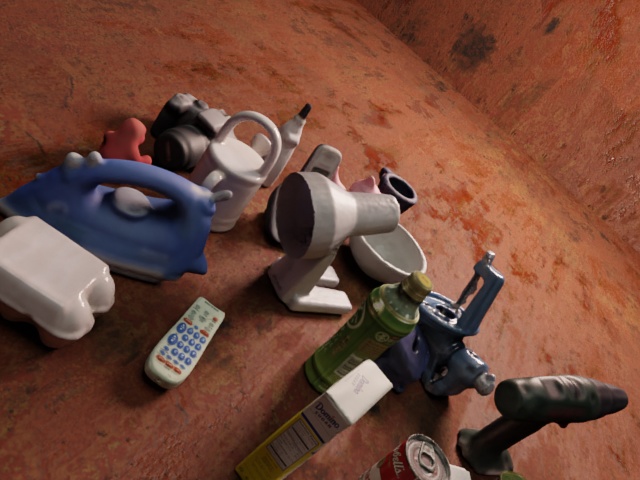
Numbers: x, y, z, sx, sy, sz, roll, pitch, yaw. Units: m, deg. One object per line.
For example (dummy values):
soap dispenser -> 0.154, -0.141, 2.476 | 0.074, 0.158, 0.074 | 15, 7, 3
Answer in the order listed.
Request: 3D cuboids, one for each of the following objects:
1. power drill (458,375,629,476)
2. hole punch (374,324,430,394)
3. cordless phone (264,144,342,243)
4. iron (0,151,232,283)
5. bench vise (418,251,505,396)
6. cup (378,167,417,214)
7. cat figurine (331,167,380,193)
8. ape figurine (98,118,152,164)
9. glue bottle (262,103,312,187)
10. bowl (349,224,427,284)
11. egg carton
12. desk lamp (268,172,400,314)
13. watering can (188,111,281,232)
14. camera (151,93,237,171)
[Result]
power drill -> 0.319, 0.269, 0.852 | 0.230, 0.208, 0.075 | 17, 37, -34
hole punch -> 0.131, 0.165, 0.897 | 0.101, 0.091, 0.109 | 41, 30, 1
cordless phone -> 0.001, -0.069, 0.966 | 0.148, 0.185, 0.094 | 14, 39, -37
iron -> -0.243, -0.047, 0.711 | 0.259, 0.141, 0.118 | 19, 36, -32
bench vise -> 0.240, 0.136, 0.927 | 0.122, 0.219, 0.207 | -10, 56, -53
cup -> 0.142, -0.092, 1.239 | 0.092, 0.095, 0.117 | 7, 43, -43
cat figurine -> 0.063, -0.094, 1.133 | 0.128, 0.117, 0.067 | 40, 30, 0
ape figurine -> -0.282, -0.137, 0.834 | 0.078, 0.092, 0.076 | 44, 31, 7
glue bottle -> -0.065, -0.181, 1.050 | 0.037, 0.173, 0.078 | 19, 36, -31
bowl -> 0.114, 0.026, 1.075 | 0.168, 0.074, 0.167 | 28, 32, -20
egg carton -> -0.297, 0.042, 0.607 | 0.150, 0.069, 0.107 | 35, 31, -8
desk lamp -> 0.008, 0.003, 0.851 | 0.204, 0.213, 0.117 | 10, 41, -40
watering can -> -0.129, -0.116, 0.874 | 0.101, 0.193, 0.172 | 28, 33, -20
camera -> -0.217, -0.177, 0.949 | 0.143, 0.100, 0.137 | 43, 30, 4
